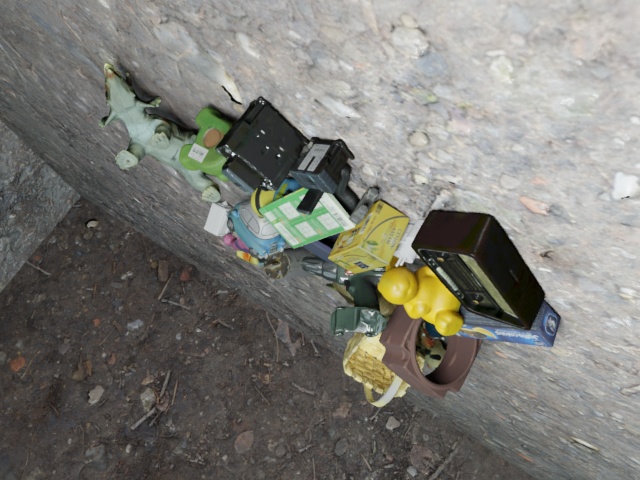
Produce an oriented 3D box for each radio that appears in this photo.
[{"bbox_3d":[0.253,0.048,0.857,0.131,0.073,0.229,12,153,50],"label":"radio"}]

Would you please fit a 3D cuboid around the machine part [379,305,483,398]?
[{"bbox_3d":[0.238,0.211,1.129,0.201,0.201,0.087,41,158,-24],"label":"machine part"}]

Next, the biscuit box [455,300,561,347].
[{"bbox_3d":[0.324,0.146,0.977,0.059,0.063,0.203,39,155,-30],"label":"biscuit box"}]

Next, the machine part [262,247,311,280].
[{"bbox_3d":[-0.065,0.056,1.350,0.079,0.079,0.243,26,-168,25],"label":"machine part"}]

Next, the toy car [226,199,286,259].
[{"bbox_3d":[-0.142,-0.041,1.242,0.162,0.109,0.102,54,147,25],"label":"toy car"}]

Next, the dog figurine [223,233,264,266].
[{"bbox_3d":[-0.152,0.001,1.438,0.219,0.108,0.191,7,149,51],"label":"dog figurine"}]

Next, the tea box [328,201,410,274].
[{"bbox_3d":[0.085,-0.001,0.985,0.068,0.098,0.169,30,166,-9],"label":"tea box"}]

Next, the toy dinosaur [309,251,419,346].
[{"bbox_3d":[0.094,0.114,1.306,0.470,0.105,0.199,46,163,-24],"label":"toy dinosaur"}]

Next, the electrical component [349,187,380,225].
[{"bbox_3d":[0.074,-0.056,0.916,0.021,0.063,0.094,33,165,-2],"label":"electrical component"}]

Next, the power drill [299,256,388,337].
[{"bbox_3d":[0.062,0.108,1.126,0.232,0.207,0.085,4,118,3],"label":"power drill"}]

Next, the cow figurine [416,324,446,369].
[{"bbox_3d":[0.303,0.295,1.459,0.194,0.085,0.127,45,166,-27],"label":"cow figurine"}]

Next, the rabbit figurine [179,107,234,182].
[{"bbox_3d":[-0.148,-0.159,1.012,0.159,0.121,0.170,17,177,26],"label":"rabbit figurine"}]

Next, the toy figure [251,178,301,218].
[{"bbox_3d":[-0.072,-0.081,1.074,0.180,0.089,0.082,17,149,49],"label":"toy figure"}]

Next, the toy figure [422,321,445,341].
[{"bbox_3d":[0.285,0.215,1.310,0.064,0.058,0.154,36,170,15],"label":"toy figure"}]

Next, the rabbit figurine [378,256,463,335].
[{"bbox_3d":[0.176,0.084,0.990,0.173,0.121,0.163,13,-166,-37],"label":"rabbit figurine"}]

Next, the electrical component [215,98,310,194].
[{"bbox_3d":[-0.098,-0.142,0.867,0.115,0.134,0.058,38,164,-22],"label":"electrical component"}]

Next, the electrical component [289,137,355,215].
[{"bbox_3d":[-0.007,-0.101,0.843,0.075,0.119,0.047,19,159,46],"label":"electrical component"}]

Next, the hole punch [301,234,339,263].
[{"bbox_3d":[-0.002,-0.003,1.113,0.142,0.092,0.115,30,147,-3],"label":"hole punch"}]

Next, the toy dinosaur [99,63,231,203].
[{"bbox_3d":[-0.294,-0.195,1.121,0.404,0.131,0.192,31,-153,-36],"label":"toy dinosaur"}]
